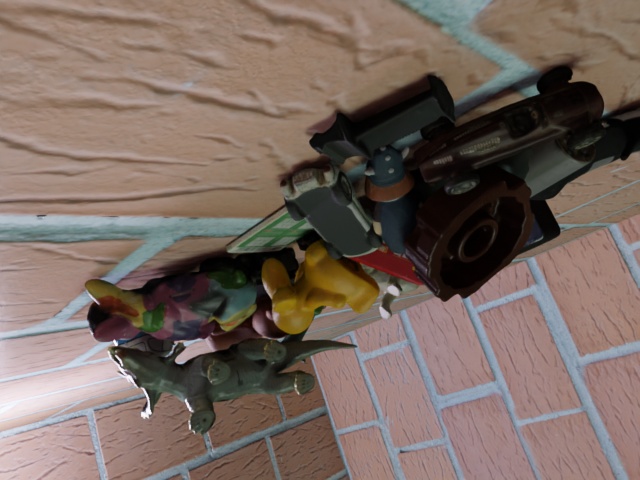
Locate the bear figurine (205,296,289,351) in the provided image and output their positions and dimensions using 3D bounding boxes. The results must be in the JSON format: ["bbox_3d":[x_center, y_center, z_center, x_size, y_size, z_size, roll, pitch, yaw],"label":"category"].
[{"bbox_3d":[-0.130,0.139,1.013,0.196,0.132,0.120,-31,150,27],"label":"bear figurine"}]

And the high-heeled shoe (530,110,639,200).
[{"bbox_3d":[0.404,-0.142,0.853,0.249,0.086,0.145,-9,-151,48],"label":"high-heeled shoe"}]

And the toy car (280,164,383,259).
[{"bbox_3d":[0.020,-0.032,0.669,0.074,0.056,0.201,-17,148,18],"label":"toy car"}]

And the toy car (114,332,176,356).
[{"bbox_3d":[-0.312,0.170,0.964,0.109,0.103,0.161,-24,167,13],"label":"toy car"}]

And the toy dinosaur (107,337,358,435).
[{"bbox_3d":[-0.148,0.220,0.916,0.405,0.131,0.192,-2,-176,-34],"label":"toy dinosaur"}]

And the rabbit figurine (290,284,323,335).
[{"bbox_3d":[-0.021,0.089,1.089,0.170,0.121,0.159,-31,172,-46],"label":"rabbit figurine"}]

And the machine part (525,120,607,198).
[{"bbox_3d":[0.308,-0.106,0.787,0.079,0.079,0.243,-11,165,-29],"label":"machine part"}]

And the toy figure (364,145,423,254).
[{"bbox_3d":[0.086,-0.051,0.649,0.058,0.154,0.064,18,-130,42],"label":"toy figure"}]

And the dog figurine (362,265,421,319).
[{"bbox_3d":[0.155,0.046,1.107,0.190,0.172,0.121,-34,162,-37],"label":"dog figurine"}]

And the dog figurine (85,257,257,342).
[{"bbox_3d":[-0.224,0.092,0.781,0.192,0.108,0.219,-27,162,30],"label":"dog figurine"}]

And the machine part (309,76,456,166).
[{"bbox_3d":[0.062,-0.111,0.525,0.139,0.039,0.084,-22,161,15],"label":"machine part"}]

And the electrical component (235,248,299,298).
[{"bbox_3d":[-0.100,0.058,0.911,0.115,0.058,0.134,-11,164,-38],"label":"electrical component"}]

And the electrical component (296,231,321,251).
[{"bbox_3d":[-0.002,-0.003,0.881,0.063,0.021,0.094,-24,165,16],"label":"electrical component"}]

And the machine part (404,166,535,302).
[{"bbox_3d":[0.185,-0.008,0.665,0.179,0.056,0.179,-21,134,-24],"label":"machine part"}]

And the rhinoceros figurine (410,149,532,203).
[{"bbox_3d":[0.185,-0.085,0.708,0.190,0.073,0.112,-22,167,10],"label":"rhinoceros figurine"}]

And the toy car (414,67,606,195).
[{"bbox_3d":[0.203,-0.118,0.581,0.202,0.089,0.053,-19,166,7],"label":"toy car"}]

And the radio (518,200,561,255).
[{"bbox_3d":[0.306,-0.020,0.997,0.073,0.131,0.229,-6,160,-44],"label":"radio"}]

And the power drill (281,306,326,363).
[{"bbox_3d":[-0.029,0.175,1.236,0.086,0.207,0.232,28,158,-14],"label":"power drill"}]

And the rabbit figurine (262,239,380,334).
[{"bbox_3d":[-0.016,0.086,0.843,0.162,0.122,0.173,17,125,-46],"label":"rabbit figurine"}]
